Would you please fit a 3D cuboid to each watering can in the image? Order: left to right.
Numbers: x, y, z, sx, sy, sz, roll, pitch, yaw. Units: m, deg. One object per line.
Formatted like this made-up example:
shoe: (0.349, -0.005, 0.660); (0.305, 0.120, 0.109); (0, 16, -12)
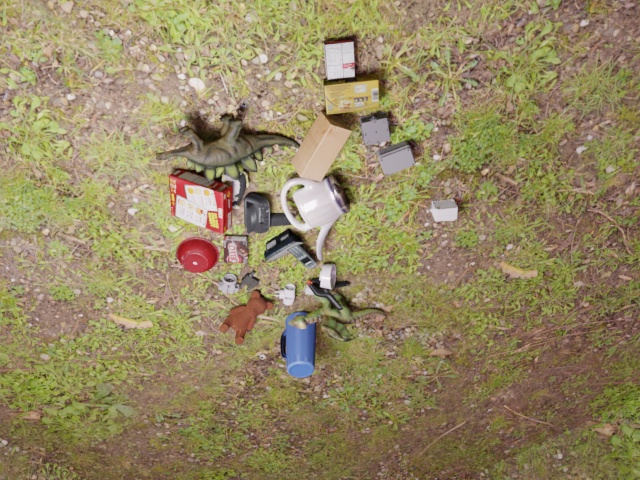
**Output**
watering can: (0.006, -0.092, 1.819); (0.223, 0.106, 0.341); (-24, 120, 11)

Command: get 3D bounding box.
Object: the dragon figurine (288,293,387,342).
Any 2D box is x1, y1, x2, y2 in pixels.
dragon figurine: (0.082, 0.323, 2.022); (0.410, 0.248, 0.120); (8, 119, -6)
